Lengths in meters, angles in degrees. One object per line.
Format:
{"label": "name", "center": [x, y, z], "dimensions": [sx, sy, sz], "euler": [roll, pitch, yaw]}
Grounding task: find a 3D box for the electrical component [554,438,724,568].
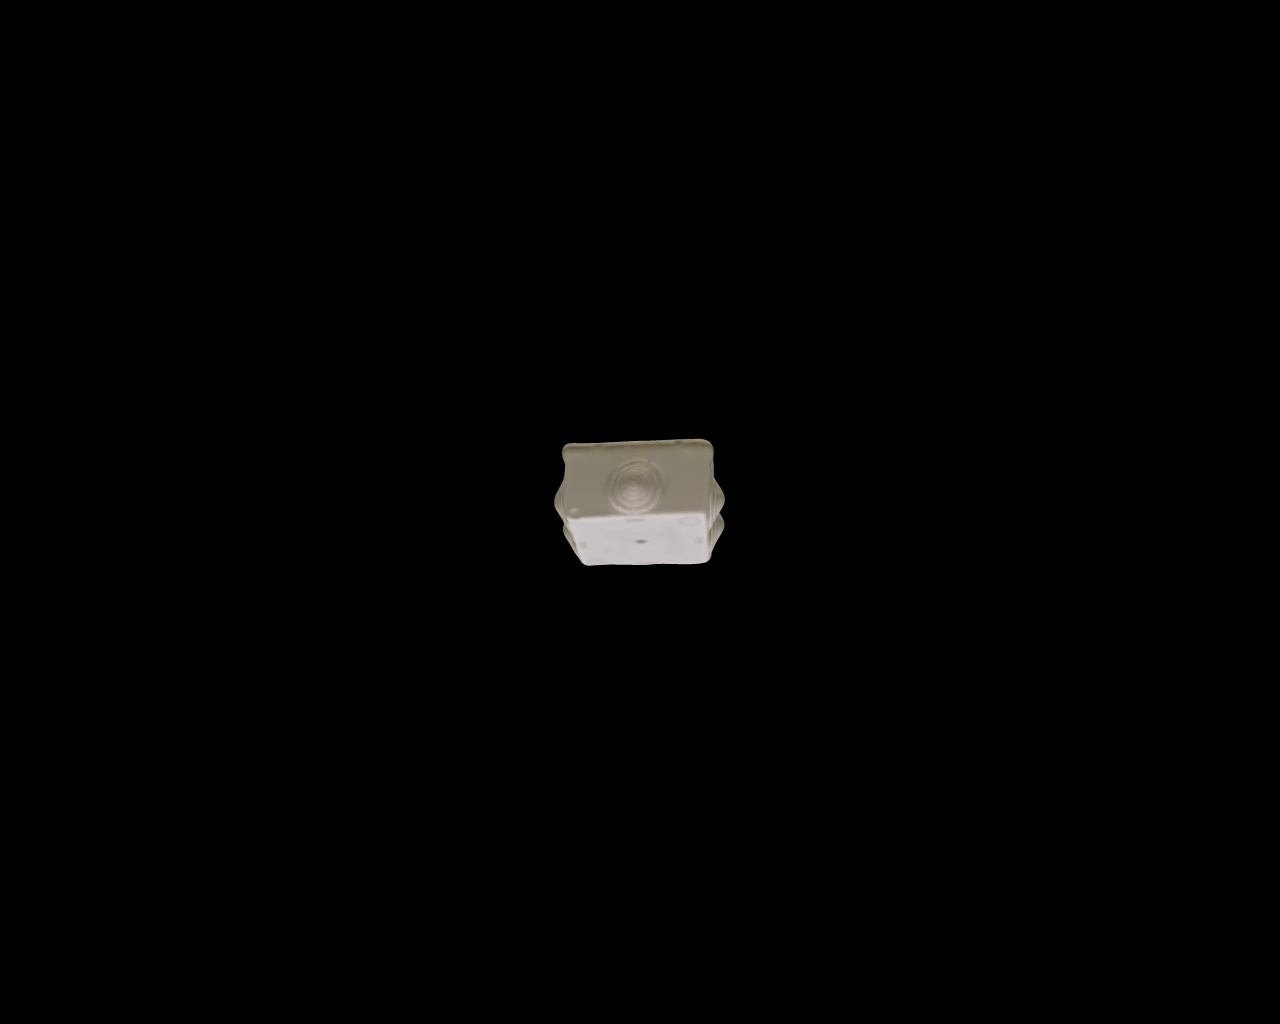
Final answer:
{"label": "electrical component", "center": [0.001, -0.003, 0.650], "dimensions": [0.100, 0.048, 0.099], "euler": [-1, -23, 3]}
